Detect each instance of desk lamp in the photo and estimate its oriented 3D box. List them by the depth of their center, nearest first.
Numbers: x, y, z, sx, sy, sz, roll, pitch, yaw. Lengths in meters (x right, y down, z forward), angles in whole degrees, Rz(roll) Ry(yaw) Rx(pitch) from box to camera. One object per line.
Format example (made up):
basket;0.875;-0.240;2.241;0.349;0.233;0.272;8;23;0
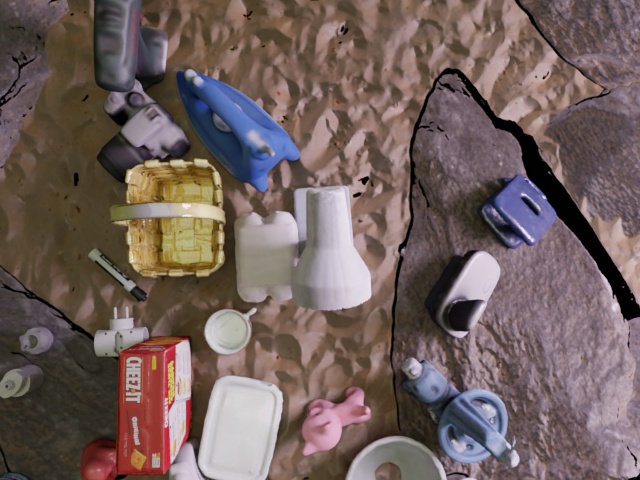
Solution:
desk lamp;0.008;0.003;0.889;0.118;0.213;0.203;-5;86;-3

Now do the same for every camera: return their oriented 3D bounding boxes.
camera;-0.309;-0.173;0.939;0.137;0.100;0.143;-44;89;-5

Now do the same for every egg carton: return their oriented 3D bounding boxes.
egg carton;-0.087;0.028;0.954;0.107;0.069;0.150;-4;86;-4

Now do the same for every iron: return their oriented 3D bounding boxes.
iron;-0.154;-0.204;0.929;0.258;0.141;0.119;44;85;0

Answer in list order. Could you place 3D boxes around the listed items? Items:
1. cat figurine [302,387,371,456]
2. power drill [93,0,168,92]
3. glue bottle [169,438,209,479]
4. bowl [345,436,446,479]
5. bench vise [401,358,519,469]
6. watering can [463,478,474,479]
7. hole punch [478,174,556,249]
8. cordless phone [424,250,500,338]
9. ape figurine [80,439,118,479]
cat figurine;0.023;0.292;0.918;0.128;0.117;0.067;-21;87;-4
power drill;-0.299;-0.333;0.896;0.075;0.208;0.230;3;86;-3
glue bottle;-0.206;0.362;0.872;0.037;0.173;0.078;-20;87;-4
bowl;0.119;0.398;0.938;0.167;0.074;0.167;0;86;-3
bench vise;0.207;0.275;0.879;0.207;0.219;0.121;26;85;-1
watering can;0.242;0.459;0.882;0.101;0.194;0.173;-34;88;-5
hole punch;0.341;-0.052;0.974;0.101;0.091;0.108;-43;89;-5
cordless phone;0.247;0.087;0.912;0.094;0.185;0.148;29;85;-1
ape figurine;-0.348;0.357;0.905;0.078;0.092;0.076;-29;88;-5
